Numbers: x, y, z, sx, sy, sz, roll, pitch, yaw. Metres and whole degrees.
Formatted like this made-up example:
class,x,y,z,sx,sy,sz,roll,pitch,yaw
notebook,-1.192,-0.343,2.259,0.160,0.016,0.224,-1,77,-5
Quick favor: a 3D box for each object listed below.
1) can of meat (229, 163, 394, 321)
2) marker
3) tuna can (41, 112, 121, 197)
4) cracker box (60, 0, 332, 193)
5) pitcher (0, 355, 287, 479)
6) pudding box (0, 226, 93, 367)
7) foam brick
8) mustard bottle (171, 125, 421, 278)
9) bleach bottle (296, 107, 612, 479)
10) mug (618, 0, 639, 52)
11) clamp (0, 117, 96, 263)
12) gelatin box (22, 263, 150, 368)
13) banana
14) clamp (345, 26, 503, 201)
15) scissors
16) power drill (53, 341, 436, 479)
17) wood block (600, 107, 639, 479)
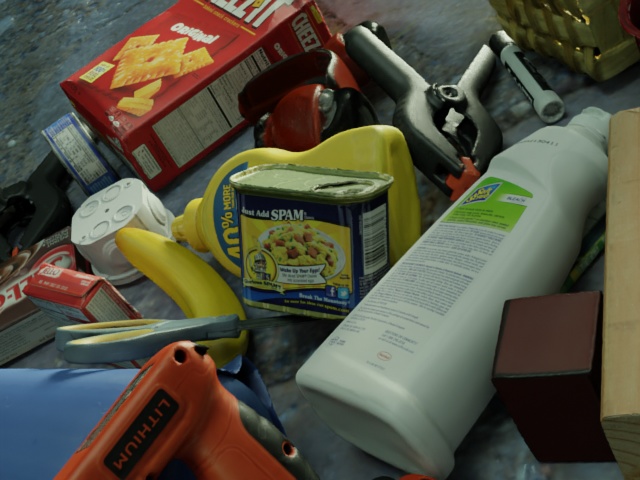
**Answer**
class,x,y,z,sx,sy,sz,roll,pitch,yaw
can of meat,-0.004,0.001,0.675,0.102,0.084,0.057,7,20,29
marker,0.152,-0.125,0.794,0.020,0.020,0.121,-28,37,8
tuna can,-0.208,-0.070,0.947,0.033,0.086,0.086,-36,36,-7
cracker box,-0.114,-0.158,0.979,0.213,0.072,0.164,-38,39,-10
pitcher,-0.149,0.145,0.631,0.243,0.145,0.148,-2,7,40
pudding box,-0.240,0.049,0.875,0.113,0.039,0.090,-30,37,4
foam brick,0.126,0.071,0.544,0.051,0.078,0.053,-8,45,29
mustard bottle,-0.026,-0.019,0.753,0.192,0.096,0.058,-8,1,32
bleach bottle,0.101,0.015,0.612,0.250,0.068,0.103,-47,34,-21
mug,0.255,-0.130,0.670,0.117,0.081,0.093,-27,37,9
clamp,-0.289,-0.034,1.002,0.164,0.036,0.210,-17,41,7
gelatin box,-0.159,0.057,0.762,0.073,0.089,0.030,10,56,43
banana,-0.093,0.042,0.755,0.037,0.069,0.198,-67,30,21
clamp,0.076,-0.097,0.765,0.120,0.039,0.171,7,41,-6
scissors,-0.069,0.058,0.658,0.202,0.016,0.096,-4,6,5
power drill,-0.037,0.153,0.495,0.184,0.187,0.057,-55,10,-28
wood block,0.196,0.025,0.533,0.091,0.090,0.206,-10,42,27
